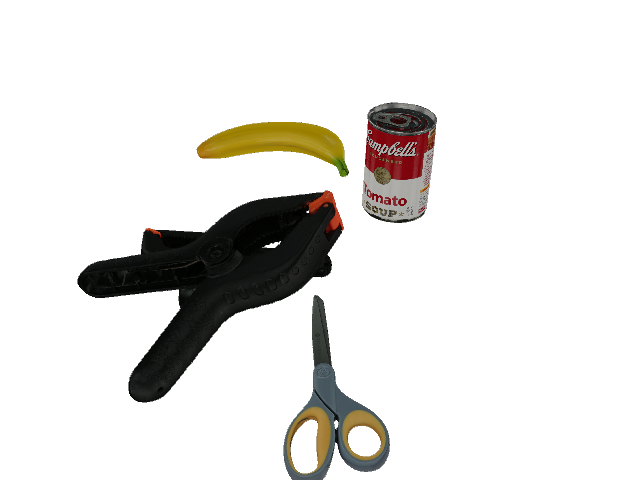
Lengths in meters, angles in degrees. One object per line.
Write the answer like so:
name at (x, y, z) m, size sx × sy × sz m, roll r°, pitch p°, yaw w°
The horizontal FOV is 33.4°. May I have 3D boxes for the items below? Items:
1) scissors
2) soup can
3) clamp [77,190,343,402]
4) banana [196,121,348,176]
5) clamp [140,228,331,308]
scissors at (0.021, 0.124, 0.916) m, size 0.096 × 0.016 × 0.201 m, roll 4°, pitch 45°, yaw 12°
soup can at (0.077, -0.077, 1.064) m, size 0.068 × 0.102 × 0.068 m, roll 2°, pitch 32°, yaw -1°
clamp at (-0.060, 0.028, 0.649) m, size 0.171 × 0.120 × 0.039 m, roll -25°, pitch -40°, yaw -1°
banana at (-0.052, -0.119, 1.312) m, size 0.198 × 0.037 × 0.069 m, roll 7°, pitch 39°, yaw 17°
clamp at (-0.117, 0.023, 1.027) m, size 0.210 × 0.036 × 0.164 m, roll 13°, pitch 22°, yaw 42°
